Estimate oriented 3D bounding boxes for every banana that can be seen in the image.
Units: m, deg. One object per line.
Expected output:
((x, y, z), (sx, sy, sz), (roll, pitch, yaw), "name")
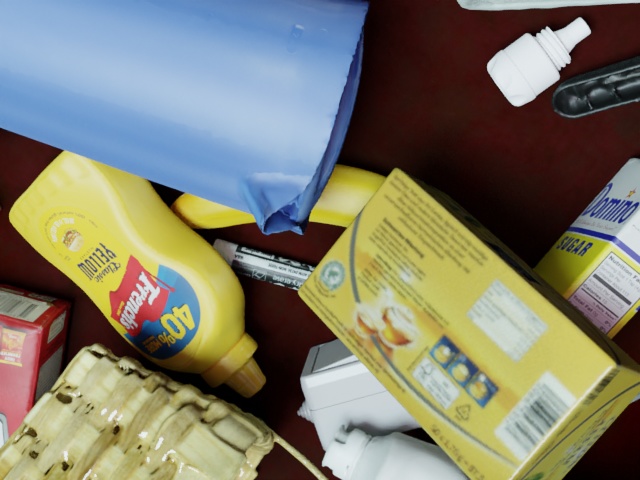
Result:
((0.004, -0.015, 0.671), (0.198, 0.037, 0.070), (16, 104, 3), "banana")

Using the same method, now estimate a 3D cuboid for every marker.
((-0.012, 0.024, 0.692), (0.121, 0.020, 0.020), (15, 105, 2), "marker")

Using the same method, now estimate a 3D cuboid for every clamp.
((0.218, -0.102, 0.609), (0.171, 0.120, 0.039), (-36, 129, -7), "clamp")

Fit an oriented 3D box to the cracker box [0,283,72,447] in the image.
((-0.266, 0.127, 0.720), (0.164, 0.072, 0.214), (13, 105, 4), "cracker box")

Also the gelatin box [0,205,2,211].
((-0.263, -0.041, 0.699), (0.073, 0.030, 0.089), (-25, 101, 11), "gelatin box")

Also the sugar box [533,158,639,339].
((0.151, 0.034, 0.638), (0.048, 0.093, 0.176), (35, 104, -4), "sugar box")

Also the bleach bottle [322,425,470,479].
((0.115, 0.175, 0.600), (0.251, 0.102, 0.068), (25, 94, 14), "bleach bottle")

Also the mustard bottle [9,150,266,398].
((-0.105, 0.026, 0.677), (0.191, 0.058, 0.096), (47, 129, -7), "mustard bottle")

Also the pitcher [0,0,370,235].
((-0.097, -0.106, 0.597), (0.243, 0.149, 0.145), (17, 101, 0), "pitcher")

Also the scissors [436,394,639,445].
((0.117, 0.121, 0.702), (0.202, 0.016, 0.096), (-41, 96, 14), "scissors")
